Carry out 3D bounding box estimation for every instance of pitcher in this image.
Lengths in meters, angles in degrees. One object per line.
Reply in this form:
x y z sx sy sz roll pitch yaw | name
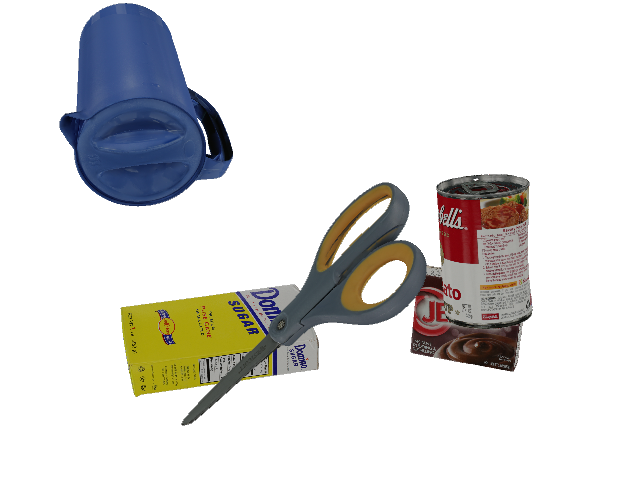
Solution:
-0.195 -0.155 1.167 0.145 0.149 0.243 -22 41 4 | pitcher

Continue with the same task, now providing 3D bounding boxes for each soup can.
0.123 0.007 0.796 0.068 0.102 0.068 -5 15 1 | soup can

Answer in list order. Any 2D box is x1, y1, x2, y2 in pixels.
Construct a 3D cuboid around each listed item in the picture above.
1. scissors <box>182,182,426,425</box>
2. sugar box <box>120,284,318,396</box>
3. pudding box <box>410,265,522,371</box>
-0.007 0.055 0.629 0.016 0.202 0.096 32 7 -37 | scissors
-0.096 0.092 1.013 0.176 0.048 0.093 -10 35 -10 | sugar box
0.154 0.080 1.110 0.113 0.090 0.039 8 21 14 | pudding box
